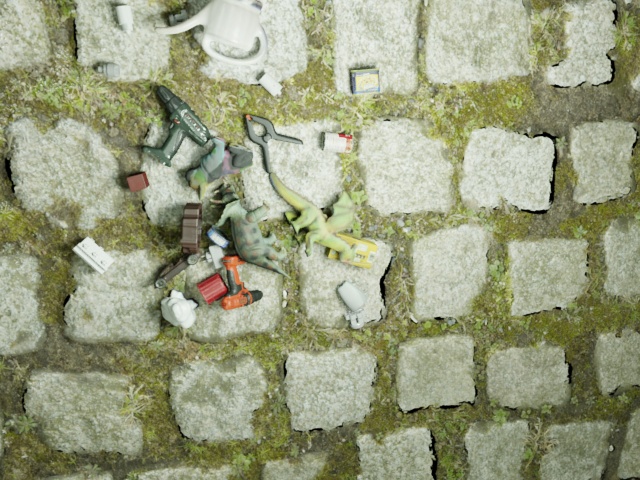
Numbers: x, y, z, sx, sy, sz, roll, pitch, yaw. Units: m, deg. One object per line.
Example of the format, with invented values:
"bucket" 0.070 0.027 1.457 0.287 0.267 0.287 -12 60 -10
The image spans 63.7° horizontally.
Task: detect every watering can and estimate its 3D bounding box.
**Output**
"watering can" -0.319 -0.682 1.609 0.347 0.222 0.105 13 11 -23

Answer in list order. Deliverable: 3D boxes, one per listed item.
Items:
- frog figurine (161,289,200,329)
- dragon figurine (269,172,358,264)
"frog figurine" -0.490 0.252 1.781 0.122 0.136 0.161 -34 18 2
"dragon figurine" 0.005 -0.091 1.801 0.243 0.410 0.122 -24 2 -5
